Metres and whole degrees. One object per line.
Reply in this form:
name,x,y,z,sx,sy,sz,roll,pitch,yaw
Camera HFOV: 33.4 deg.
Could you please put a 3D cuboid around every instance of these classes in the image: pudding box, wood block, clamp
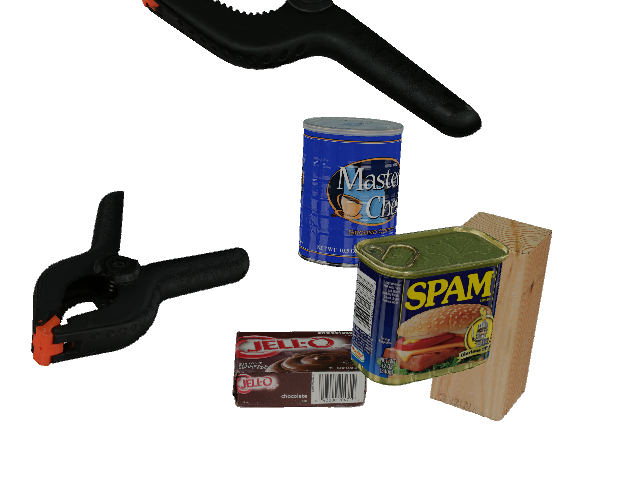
pudding box,-0.019,0.111,0.936,0.113,0.039,0.090,2,18,-4
wood block,0.192,0.085,1.210,0.090,0.206,0.090,16,25,25
clamp,-0.141,0.022,0.715,0.120,0.039,0.171,25,33,25
clamp,0.000,-0.133,0.626,0.210,0.164,0.036,-3,-20,-3

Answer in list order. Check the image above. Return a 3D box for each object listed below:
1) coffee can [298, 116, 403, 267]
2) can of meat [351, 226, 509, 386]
coffee can,0.030,-0.052,1.102,0.103,0.140,0.103,3,13,-1
can of meat,0.071,0.043,0.712,0.101,0.084,0.058,-8,25,-28
